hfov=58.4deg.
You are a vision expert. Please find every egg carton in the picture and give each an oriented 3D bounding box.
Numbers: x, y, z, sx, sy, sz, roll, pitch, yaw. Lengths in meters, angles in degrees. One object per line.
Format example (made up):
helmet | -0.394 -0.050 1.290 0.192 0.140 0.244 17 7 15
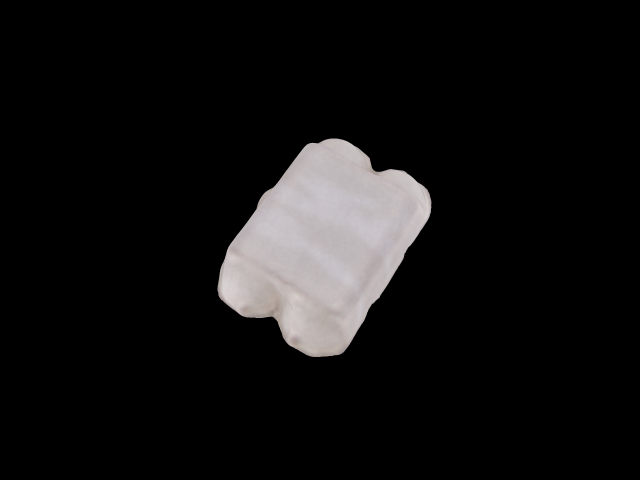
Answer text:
egg carton | 0.004 0.001 0.400 0.107 0.069 0.150 30 70 12
